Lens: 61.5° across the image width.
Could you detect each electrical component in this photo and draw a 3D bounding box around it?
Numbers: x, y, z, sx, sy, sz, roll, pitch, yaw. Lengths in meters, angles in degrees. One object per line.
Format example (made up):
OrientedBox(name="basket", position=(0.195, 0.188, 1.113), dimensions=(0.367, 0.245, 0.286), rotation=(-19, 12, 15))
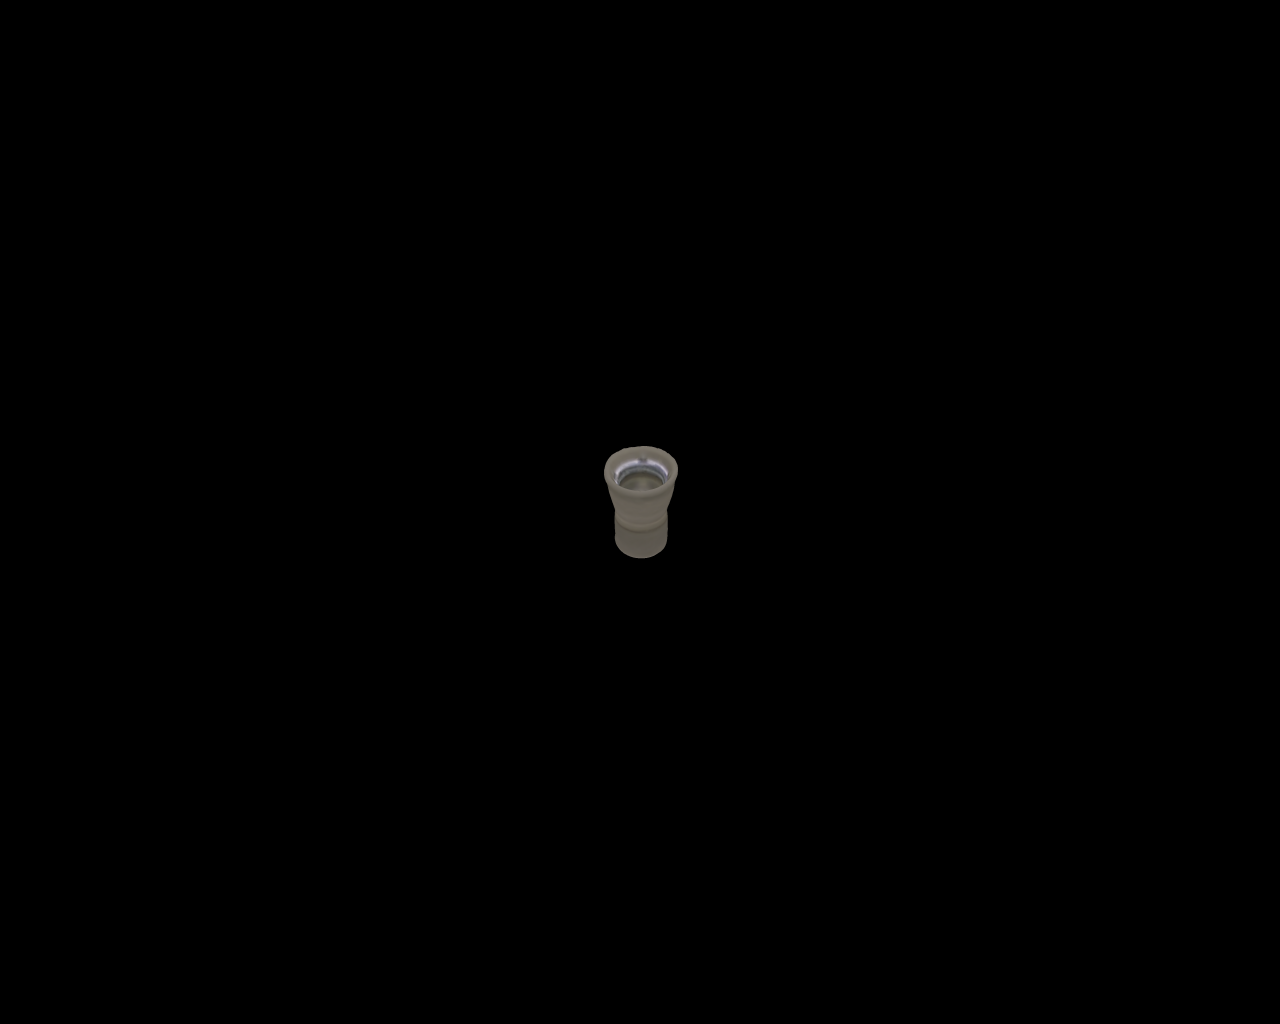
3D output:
OrientedBox(name="electrical component", position=(0.001, -0.003, 0.650), dimensions=(0.044, 0.065, 0.044), rotation=(0, 43, 0))
